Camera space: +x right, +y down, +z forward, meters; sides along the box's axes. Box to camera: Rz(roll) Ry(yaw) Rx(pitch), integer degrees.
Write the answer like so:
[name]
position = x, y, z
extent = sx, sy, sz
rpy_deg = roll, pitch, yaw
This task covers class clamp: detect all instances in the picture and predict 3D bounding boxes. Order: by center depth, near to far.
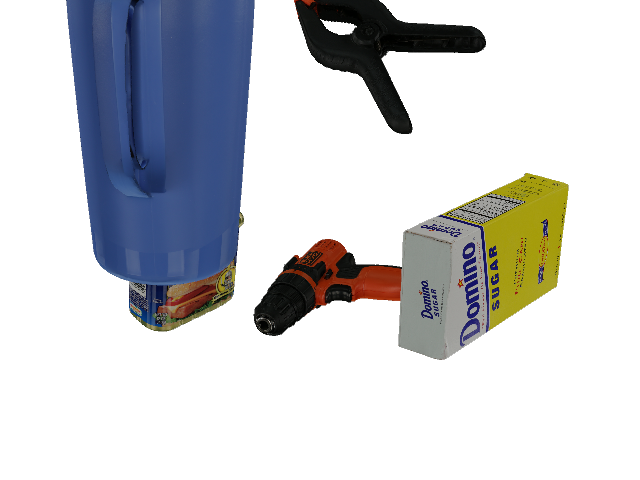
[clamp]
position = 0.055, -0.175, 0.929
extent = 0.120, 0.172, 0.039
rpy_deg = -38, -24, -20

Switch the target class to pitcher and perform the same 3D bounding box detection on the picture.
[pitcher]
position = -0.114, -0.091, 0.750
extent = 0.149, 0.243, 0.145
rpy_deg = -15, 30, -34

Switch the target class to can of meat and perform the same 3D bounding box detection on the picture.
[can of meat]
position = -0.118, 0.021, 0.921
extent = 0.058, 0.084, 0.101
rpy_deg = 32, 39, 33

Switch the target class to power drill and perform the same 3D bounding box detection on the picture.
[power drill]
position = 0.040, 0.059, 1.141
extent = 0.188, 0.057, 0.184
rpy_deg = 9, 29, 22

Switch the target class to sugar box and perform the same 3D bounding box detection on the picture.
[sugar box]
position = 0.126, 0.016, 0.803
extent = 0.048, 0.093, 0.175
rpy_deg = 16, 26, 33
